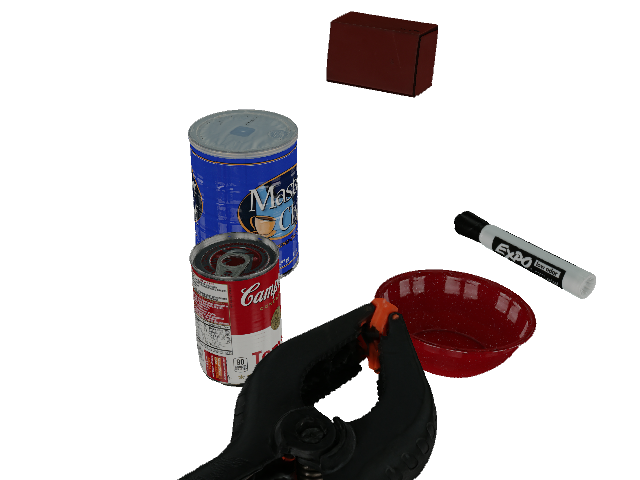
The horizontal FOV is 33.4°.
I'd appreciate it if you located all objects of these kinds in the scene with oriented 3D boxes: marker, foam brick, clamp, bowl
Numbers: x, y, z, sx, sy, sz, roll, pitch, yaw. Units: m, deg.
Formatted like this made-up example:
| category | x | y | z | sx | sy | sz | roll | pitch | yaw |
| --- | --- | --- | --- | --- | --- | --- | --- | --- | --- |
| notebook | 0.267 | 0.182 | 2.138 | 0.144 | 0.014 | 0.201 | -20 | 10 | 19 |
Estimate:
| category | x | y | z | sx | sy | sz | roll | pitch | yaw |
| --- | --- | --- | --- | --- | --- | --- | --- | --- | --- |
| marker | 0.142 | 0.008 | 0.761 | 0.020 | 0.020 | 0.121 | 0 | 23 | -44 |
| foam brick | 0.050 | -0.152 | 0.866 | 0.078 | 0.051 | 0.052 | 14 | 24 | 19 |
| clamp | 0.003 | 0.090 | 0.395 | 0.120 | 0.039 | 0.171 | 27 | 50 | 19 |
| bowl | 0.131 | 0.090 | 1.071 | 0.162 | 0.055 | 0.162 | 5 | 27 | -3 |

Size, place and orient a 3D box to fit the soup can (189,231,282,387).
| category | x | y | z | sx | sy | sz | roll | pitch | yaw |
| --- | --- | --- | --- | --- | --- | --- | --- | --- | --- |
| soup can | -0.064 | 0.054 | 0.828 | 0.068 | 0.102 | 0.068 | -1 | 30 | 0 |

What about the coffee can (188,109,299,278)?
| category | x | y | z | sx | sy | sz | roll | pitch | yaw |
| --- | --- | --- | --- | --- | --- | --- | --- | --- | --- |
| coffee can | -0.072 | -0.042 | 1.028 | 0.103 | 0.140 | 0.103 | 0 | 29 | 0 |
